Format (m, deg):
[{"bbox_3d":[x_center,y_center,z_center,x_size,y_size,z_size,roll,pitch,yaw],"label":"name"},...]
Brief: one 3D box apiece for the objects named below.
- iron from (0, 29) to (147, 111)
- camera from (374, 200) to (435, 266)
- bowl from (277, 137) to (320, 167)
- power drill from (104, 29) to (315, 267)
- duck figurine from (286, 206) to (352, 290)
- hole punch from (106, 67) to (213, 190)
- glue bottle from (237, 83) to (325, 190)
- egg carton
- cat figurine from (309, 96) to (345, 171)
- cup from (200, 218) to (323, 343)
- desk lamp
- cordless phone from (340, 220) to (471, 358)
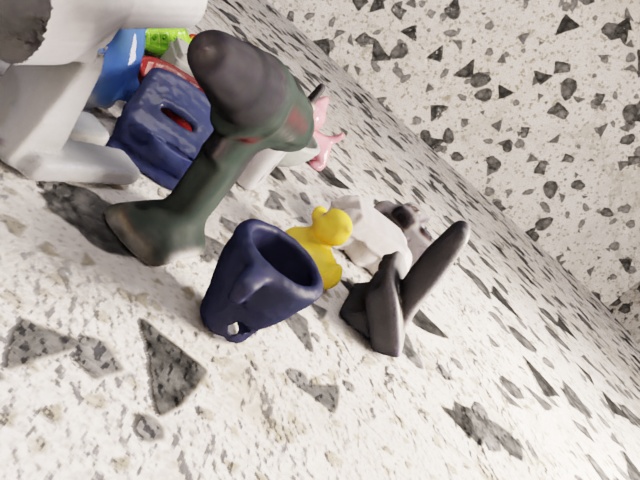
[{"bbox_3d":[-0.281,-0.238,0.574,0.259,0.141,0.118,15,34,-53],"label":"iron"},{"bbox_3d":[0.160,-0.006,1.006,0.143,0.100,0.137,49,21,17],"label":"camera"},{"bbox_3d":[-0.084,-0.169,0.911,0.168,0.074,0.167,37,20,-16],"label":"bowl"},{"bbox_3d":[-0.092,-0.076,0.506,0.075,0.208,0.230,46,20,8],"label":"power drill"},{"bbox_3d":[0.007,0.003,0.716,0.078,0.086,0.104,22,28,-45],"label":"duck figurine"},{"bbox_3d":[-0.165,-0.122,0.635,0.109,0.091,0.101,34,22,-25],"label":"hole punch"},{"bbox_3d":[-0.049,-0.144,0.778,0.037,0.173,0.078,42,20,-2],"label":"glue bottle"},{"bbox_3d":[0.074,-0.003,0.881,0.151,0.069,0.107,36,21,-19],"label":"egg carton"},{"bbox_3d":[-0.011,-0.211,1.071,0.128,0.117,0.067,32,22,-28],"label":"cat figurine"},{"bbox_3d":[-0.062,0.047,0.482,0.091,0.095,0.118,44,20,2],"label":"cup"},{"bbox_3d":[-0.197,-0.157,0.464,0.118,0.213,0.204,48,20,15],"label":"desk lamp"},{"bbox_3d":[0.122,0.043,0.707,0.094,0.185,0.148,41,20,-5],"label":"cordless phone"}]
